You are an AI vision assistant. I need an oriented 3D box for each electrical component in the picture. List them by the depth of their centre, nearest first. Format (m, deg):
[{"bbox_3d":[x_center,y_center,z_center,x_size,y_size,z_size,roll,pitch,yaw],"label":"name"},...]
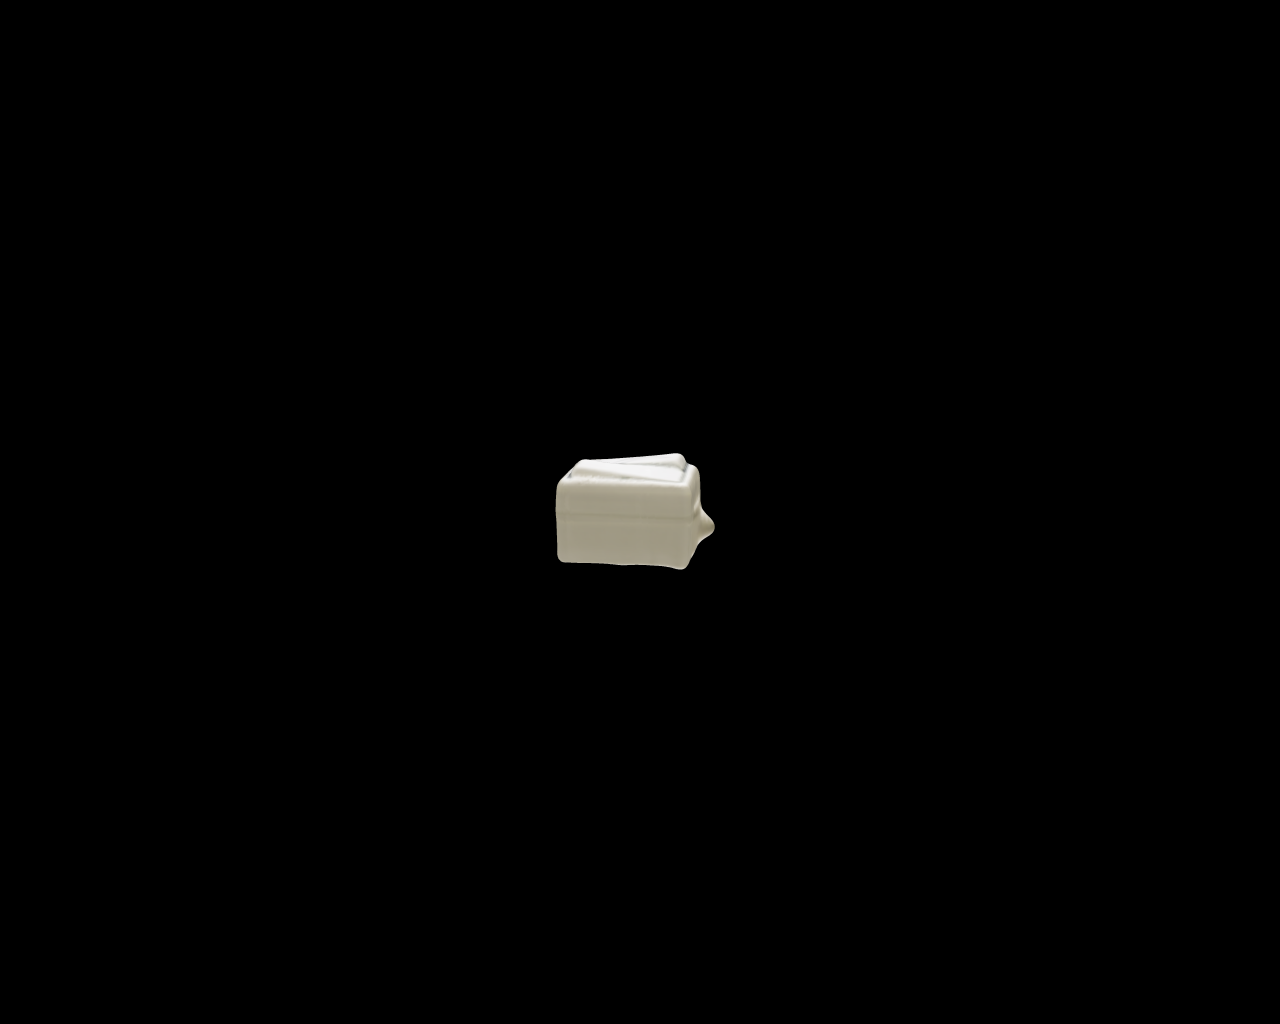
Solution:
[{"bbox_3d":[0.001,-0.003,0.650,0.096,0.061,0.062,3,16,9],"label":"electrical component"}]
